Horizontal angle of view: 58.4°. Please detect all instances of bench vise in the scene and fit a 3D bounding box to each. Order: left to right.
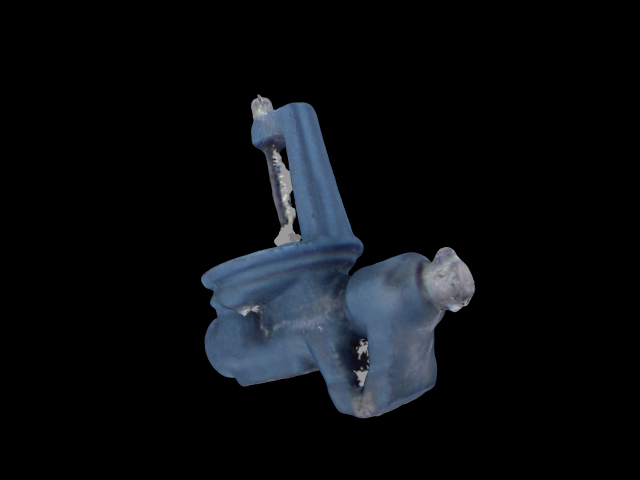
[{"bbox_3d":[0.008,0.001,0.411,0.207,0.220,0.122,0,0,19],"label":"bench vise"}]
